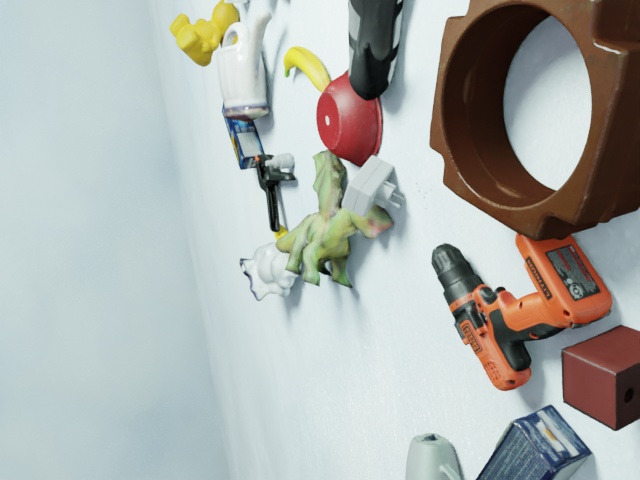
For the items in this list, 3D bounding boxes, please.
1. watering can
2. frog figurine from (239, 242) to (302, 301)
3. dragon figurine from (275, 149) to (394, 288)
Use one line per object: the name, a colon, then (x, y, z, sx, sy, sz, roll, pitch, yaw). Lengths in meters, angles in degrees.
watering can: (-0.168, -0.382, 1.167, 0.349, 0.104, 0.222, -159, 60, -65)
frog figurine: (-0.098, 0.067, 1.247, 0.158, 0.122, 0.140, -26, 63, 30)
dragon figurine: (0.003, -0.048, 0.962, 0.413, 0.122, 0.241, 27, 107, 60)
